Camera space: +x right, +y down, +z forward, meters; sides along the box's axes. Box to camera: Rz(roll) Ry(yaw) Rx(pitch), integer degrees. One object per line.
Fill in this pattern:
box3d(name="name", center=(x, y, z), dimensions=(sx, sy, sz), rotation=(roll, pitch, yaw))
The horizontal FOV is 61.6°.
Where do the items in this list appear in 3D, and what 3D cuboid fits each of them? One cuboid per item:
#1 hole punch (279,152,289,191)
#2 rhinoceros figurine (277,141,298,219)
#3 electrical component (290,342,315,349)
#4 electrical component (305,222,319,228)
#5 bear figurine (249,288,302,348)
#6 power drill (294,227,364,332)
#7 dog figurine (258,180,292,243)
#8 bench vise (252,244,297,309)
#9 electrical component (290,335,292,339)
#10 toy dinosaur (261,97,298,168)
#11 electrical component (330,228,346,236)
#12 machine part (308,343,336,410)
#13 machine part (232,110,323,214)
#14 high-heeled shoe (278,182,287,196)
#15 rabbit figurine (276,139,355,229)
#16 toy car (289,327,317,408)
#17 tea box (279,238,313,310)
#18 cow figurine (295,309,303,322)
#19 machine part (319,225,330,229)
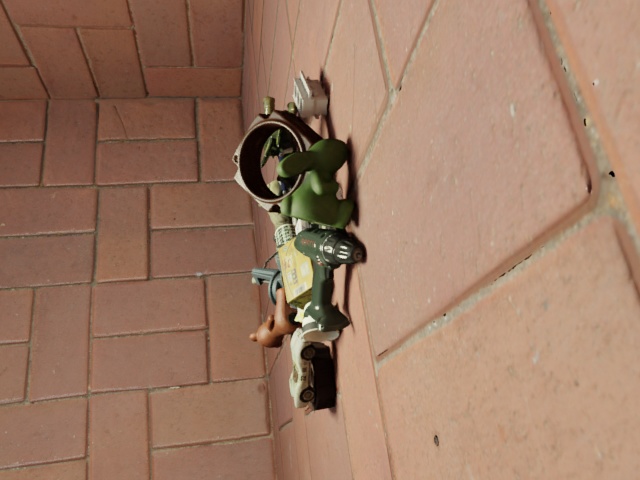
box3d(name="hole punch", center=(-0.066, -0.187, 1.453), dimensions=(0.116, 0.092, 0.142), rotation=(-144, 48, -80))
box3d(name="rhinoceros figurine", center=(-0.050, -0.148, 1.317), dimensions=(0.073, 0.112, 0.190), rotation=(-143, 42, -79))
box3d(name="electrical component", center=(-0.040, 0.297, 1.486), dimensions=(0.078, 0.045, 0.102), rotation=(40, 141, 25))
box3d(name="electrical component", center=(-0.003, -0.004, 1.278), dimensions=(0.119, 0.048, 0.074), rotation=(-105, 16, -46))
box3d(name="bear figurine", center=(-0.113, 0.233, 1.539), dimensions=(0.196, 0.120, 0.132), rotation=(-38, 37, 53))
box3d(name="power drill", center=(0.017, 0.079, 1.091), dimensions=(0.232, 0.086, 0.207), rotation=(30, 131, 57))
box3d(name="dog figurine", center=(-0.114, -0.086, 1.745), dimensions=(0.172, 0.121, 0.191), rotation=(98, 150, -58))
box3d(name="bench vise", center=(-0.126, 0.111, 1.596), dimensions=(0.241, 0.129, 0.223), rotation=(4, 132, 43))
box3d(name="electrical component", center=(-0.053, 0.314, 1.613), dimensions=(0.115, 0.058, 0.134), rotation=(-101, 13, -44))
box3d(name="toy dinosaur", center=(-0.122, -0.308, 1.567), dimensions=(0.471, 0.105, 0.198), rotation=(111, 163, -82))
box3d(name="electrical component", center=(0.039, -0.016, 1.132), dimensions=(0.094, 0.021, 0.063), rotation=(100, 162, -47))
box3d(name="machine part", center=(-0.005, 0.348, 1.378), dimensions=(0.179, 0.056, 0.179), rotation=(178, 90, -76))
box3d(name="machine part", center=(-0.091, -0.177, 1.224), dimensions=(0.201, 0.087, 0.201), rotation=(44, 116, 19))
box3d(name="high-heeled shoe", center=(-0.065, -0.147, 1.574), dimensions=(0.249, 0.086, 0.145), rotation=(24, 87, 58))
box3d(name="rabbit figurine", center=(-0.007, -0.119, 1.051), dimensions=(0.121, 0.159, 0.170), rotation=(-173, 98, -80))
box3d(name="toy car", center=(-0.044, 0.309, 1.300), dimensions=(0.074, 0.056, 0.201), rotation=(-131, 40, -66))
box3d(name="tea box", center=(-0.038, 0.075, 1.326), dimensions=(0.098, 0.068, 0.170), rotation=(-34, 46, 26))
box3d(name="cow figurine", center=(-0.021, 0.166, 1.391), dimensions=(0.167, 0.068, 0.098), rotation=(142, 130, -75))
box3d(name="machine part", center=(0.009, -0.061, 1.226), dimensions=(0.139, 0.039, 0.084), rotation=(-116, 21, -61))
